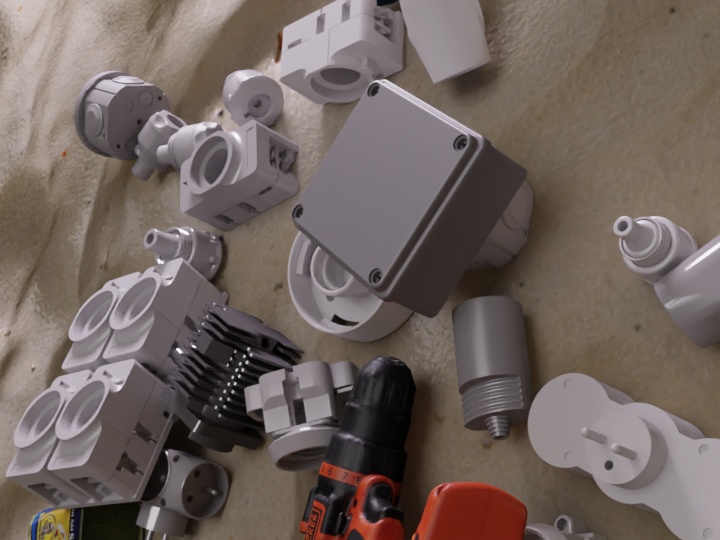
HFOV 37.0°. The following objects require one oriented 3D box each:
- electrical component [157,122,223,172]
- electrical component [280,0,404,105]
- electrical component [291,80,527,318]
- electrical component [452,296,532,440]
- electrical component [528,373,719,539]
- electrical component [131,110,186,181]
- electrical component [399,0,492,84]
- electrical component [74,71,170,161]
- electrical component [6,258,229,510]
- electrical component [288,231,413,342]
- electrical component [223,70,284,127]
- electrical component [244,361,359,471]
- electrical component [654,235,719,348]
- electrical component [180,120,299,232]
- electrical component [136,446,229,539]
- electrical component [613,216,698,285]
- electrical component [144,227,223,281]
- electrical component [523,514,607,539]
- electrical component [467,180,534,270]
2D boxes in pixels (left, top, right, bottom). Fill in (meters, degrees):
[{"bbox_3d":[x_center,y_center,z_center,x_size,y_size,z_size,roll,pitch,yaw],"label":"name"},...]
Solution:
[{"bbox_3d":[-0.146,-0.103,0.926,0.062,0.043,0.043,-6,67,29],"label":"electrical component"},{"bbox_3d":[-0.014,-0.167,0.829,0.089,0.050,0.055,-17,61,38],"label":"electrical component"},{"bbox_3d":[0.027,-0.045,0.653,0.109,0.056,0.108,40,101,46],"label":"electrical component"},{"bbox_3d":[0.080,0.061,0.640,0.043,0.043,0.081,-24,56,35],"label":"electrical component"},{"bbox_3d":[0.140,0.093,0.546,0.138,0.074,0.052,25,90,47],"label":"electrical component"},{"bbox_3d":[-0.182,-0.109,0.969,0.062,0.043,0.043,-50,45,17],"label":"electrical component"},{"bbox_3d":[0.055,-0.173,0.759,0.044,0.077,0.079,-22,5,-5],"label":"electrical component"},{"bbox_3d":[-0.218,-0.140,0.992,0.051,0.080,0.080,20,86,42],"label":"electrical component"},{"bbox_3d":[-0.189,0.084,0.833,0.105,0.060,0.186,-15,43,39],"label":"electrical component"},{"bbox_3d":[0.000,0.000,0.747,0.099,0.064,0.099,-6,80,36],"label":"electrical component"},{"bbox_3d":[-0.095,-0.148,0.903,0.048,0.048,0.062,-56,38,9],"label":"electrical component"},{"bbox_3d":[-0.035,0.100,0.720,0.078,0.058,0.057,-16,63,10],"label":"electrical component"},{"bbox_3d":[0.202,0.014,0.544,0.077,0.044,0.079,-41,48,23],"label":"electrical component"},{"bbox_3d":[-0.101,-0.076,0.867,0.089,0.056,0.050,-25,56,34],"label":"electrical component"},{"bbox_3d":[-0.144,0.174,0.803,0.077,0.044,0.079,5,75,45],"label":"electrical component"},{"bbox_3d":[0.158,-0.014,0.586,0.035,0.061,0.035,-20,59,37],"label":"electrical component"},{"bbox_3d":[-0.147,-0.016,0.879,0.048,0.062,0.048,-20,59,37],"label":"electrical component"},{"bbox_3d":[0.101,0.160,0.566,0.048,0.055,0.066,-18,60,38],"label":"electrical component"},{"bbox_3d":[0.068,-0.040,0.691,0.080,0.051,0.080,-20,59,37],"label":"electrical component"}]
